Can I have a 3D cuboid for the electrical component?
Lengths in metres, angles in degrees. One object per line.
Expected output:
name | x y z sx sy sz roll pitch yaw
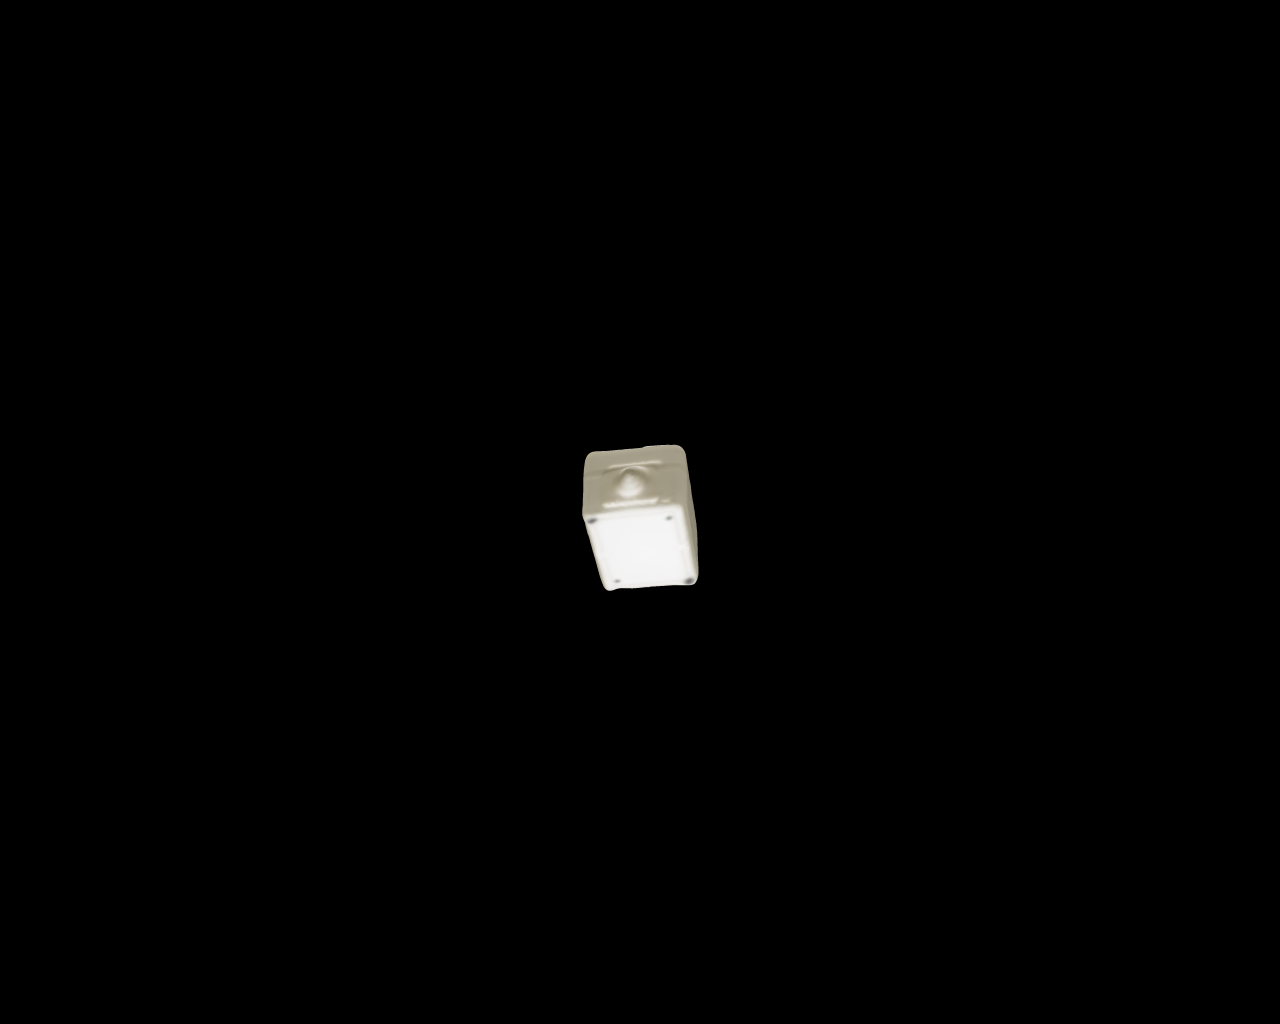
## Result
electrical component | 0.001 -0.003 0.650 0.062 0.061 0.096 -5 -40 6
